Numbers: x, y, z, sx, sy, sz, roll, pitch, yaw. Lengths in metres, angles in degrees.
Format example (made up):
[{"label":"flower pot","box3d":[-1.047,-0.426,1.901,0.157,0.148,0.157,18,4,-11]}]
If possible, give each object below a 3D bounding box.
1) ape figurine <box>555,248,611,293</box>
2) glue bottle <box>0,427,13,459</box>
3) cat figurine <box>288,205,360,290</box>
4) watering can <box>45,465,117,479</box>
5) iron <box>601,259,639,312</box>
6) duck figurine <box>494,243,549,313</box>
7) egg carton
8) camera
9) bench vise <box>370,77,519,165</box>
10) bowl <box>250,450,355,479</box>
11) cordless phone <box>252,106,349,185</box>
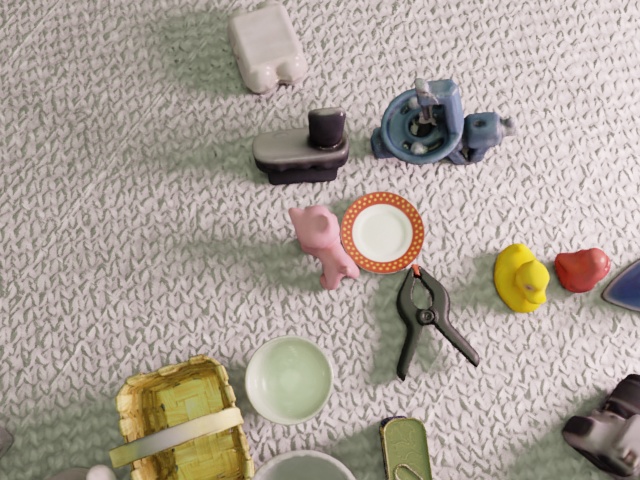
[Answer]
[{"label":"ape figurine","box3d":[0.391,0.037,0.841,0.077,0.092,0.076,23,78,5]},{"label":"glue bottle","box3d":[-0.466,0.283,0.730,0.037,0.173,0.078,35,79,7]},{"label":"cat figurine","box3d":[0.008,0.003,0.830,0.067,0.118,0.128,-31,79,-7]},{"label":"watering can","box3d":[-0.334,0.342,0.707,0.101,0.194,0.173,31,79,7]},{"label":"iron","box3d":[0.556,0.048,0.816,0.258,0.141,0.118,-12,77,-3]},{"label":"duck figurine","box3d":[0.303,0.052,0.840,0.077,0.086,0.104,-9,77,-3]},{"label":"egg carton","box3d":[-0.087,-0.312,0.926,0.107,0.069,0.150,-20,78,-5]},{"label":"camera","box3d":[0.437,0.265,0.785,0.143,0.101,0.137,37,79,7]},{"label":"bench vise","box3d":[0.183,-0.183,0.824,0.207,0.220,0.121,-18,78,-5]},{"label":"bowl","box3d":[-0.024,0.365,0.768,0.167,0.075,0.167,0,77,-1]},{"label":"cordless phone","box3d":[-0.028,-0.152,0.831,0.147,0.185,0.094,-9,77,-3]}]
